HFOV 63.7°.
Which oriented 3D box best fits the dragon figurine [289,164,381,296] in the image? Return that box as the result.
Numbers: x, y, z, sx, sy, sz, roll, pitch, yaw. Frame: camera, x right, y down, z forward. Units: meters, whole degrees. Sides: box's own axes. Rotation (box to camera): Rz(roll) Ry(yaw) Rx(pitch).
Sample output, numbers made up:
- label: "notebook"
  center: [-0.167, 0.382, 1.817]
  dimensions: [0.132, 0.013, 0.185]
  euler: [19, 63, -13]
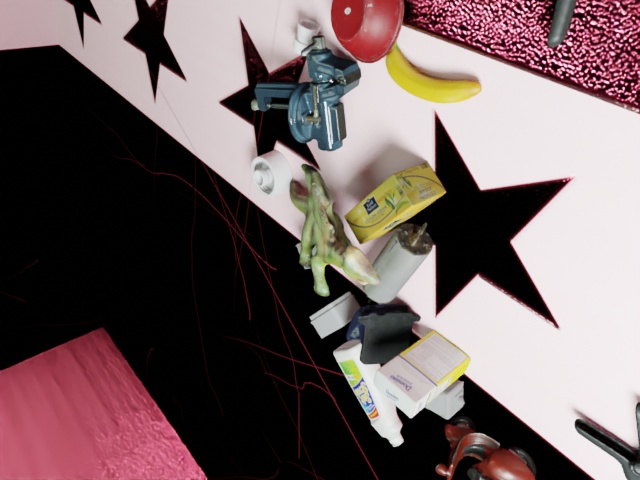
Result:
- label: "dragon figurine"
  center: [0.003, -0.051, 1.015]
  dimensions: [0.237, 0.123, 0.418]
  euler: [89, 157, -50]
